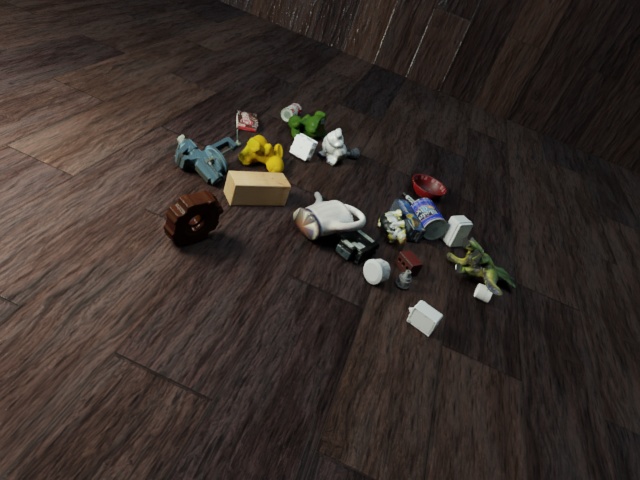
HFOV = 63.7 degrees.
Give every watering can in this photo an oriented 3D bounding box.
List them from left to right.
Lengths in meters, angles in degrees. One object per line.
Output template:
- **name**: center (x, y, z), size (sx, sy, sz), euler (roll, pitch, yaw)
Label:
- **watering can**: center (0.005, -0.090, 1.795), size (0.226, 0.102, 0.351), euler (-16, 27, -29)

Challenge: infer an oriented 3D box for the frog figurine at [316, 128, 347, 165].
- **frog figurine**: center (0.069, -0.416, 2.225), size (0.123, 0.156, 0.140), euler (1, 39, -30)

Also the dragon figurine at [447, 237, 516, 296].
- **dragon figurine**: center (0.605, 0.105, 1.825), size (0.241, 0.120, 0.419), euler (19, 25, -24)
